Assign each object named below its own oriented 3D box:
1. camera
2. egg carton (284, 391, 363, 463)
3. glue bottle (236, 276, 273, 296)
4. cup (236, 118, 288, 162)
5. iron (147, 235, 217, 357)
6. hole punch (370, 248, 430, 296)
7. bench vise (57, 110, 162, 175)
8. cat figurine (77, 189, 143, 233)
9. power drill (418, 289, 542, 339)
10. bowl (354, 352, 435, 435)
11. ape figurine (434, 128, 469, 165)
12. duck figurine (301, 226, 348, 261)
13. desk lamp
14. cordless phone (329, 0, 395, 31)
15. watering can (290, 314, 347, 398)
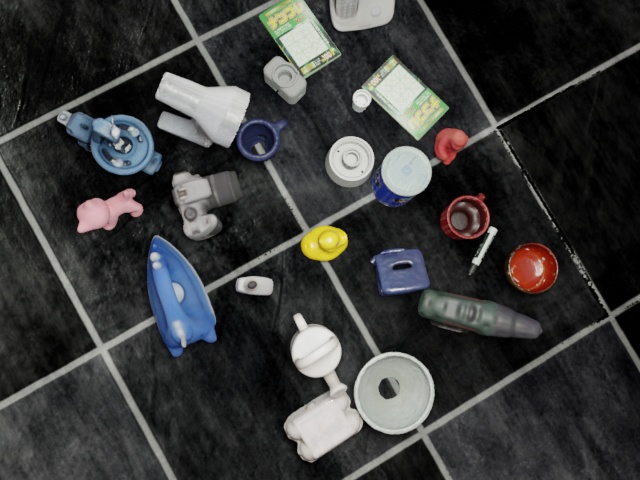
[{"bbox_3d":[-0.231,-0.085,1.204,0.137,0.100,0.143,-17,86,-5],"label":"camera"},{"bbox_3d":[0.007,0.382,1.189,0.150,0.069,0.107,-33,87,-7],"label":"egg carton"},{"bbox_3d":[-0.135,0.092,1.156,0.078,0.173,0.037,2,84,-3],"label":"glue bottle"},{"bbox_3d":[-0.120,-0.212,1.228,0.118,0.095,0.092,-36,87,-7],"label":"cup"},{"bbox_3d":[-0.303,0.104,1.159,0.118,0.141,0.258,-22,86,-6],"label":"iron"},{"bbox_3d":[0.170,0.067,1.222,0.108,0.091,0.101,-8,85,-5],"label":"hole punch"},{"bbox_3d":[-0.435,-0.199,1.141,0.207,0.219,0.121,8,84,-3],"label":"bench vise"},{"bbox_3d":[-0.441,-0.064,1.178,0.128,0.117,0.067,-31,87,-6],"label":"cat figurine"},{"bbox_3d":[0.303,0.152,1.164,0.229,0.208,0.076,13,83,-2],"label":"power drill"},{"bbox_3d":[0.150,0.317,1.204,0.167,0.074,0.167,0,84,-4],"label":"bowl"},{"bbox_3d":[0.293,-0.215,1.259,0.078,0.092,0.076,-16,85,-5],"label":"ape figurine"},{"bbox_3d":[0.011,0.004,1.220,0.104,0.086,0.077,-12,85,-5],"label":"duck figurine"},{"bbox_3d":[-0.242,-0.260,1.164,0.203,0.213,0.118,20,83,-2],"label":"desk lamp"},{"bbox_3d":[0.095,-0.534,1.230,0.147,0.185,0.094,-13,85,-5],"label":"cordless phone"},{"bbox_3d":[-0.002,0.228,1.142,0.173,0.194,0.101,39,83,1],"label":"watering can"}]
